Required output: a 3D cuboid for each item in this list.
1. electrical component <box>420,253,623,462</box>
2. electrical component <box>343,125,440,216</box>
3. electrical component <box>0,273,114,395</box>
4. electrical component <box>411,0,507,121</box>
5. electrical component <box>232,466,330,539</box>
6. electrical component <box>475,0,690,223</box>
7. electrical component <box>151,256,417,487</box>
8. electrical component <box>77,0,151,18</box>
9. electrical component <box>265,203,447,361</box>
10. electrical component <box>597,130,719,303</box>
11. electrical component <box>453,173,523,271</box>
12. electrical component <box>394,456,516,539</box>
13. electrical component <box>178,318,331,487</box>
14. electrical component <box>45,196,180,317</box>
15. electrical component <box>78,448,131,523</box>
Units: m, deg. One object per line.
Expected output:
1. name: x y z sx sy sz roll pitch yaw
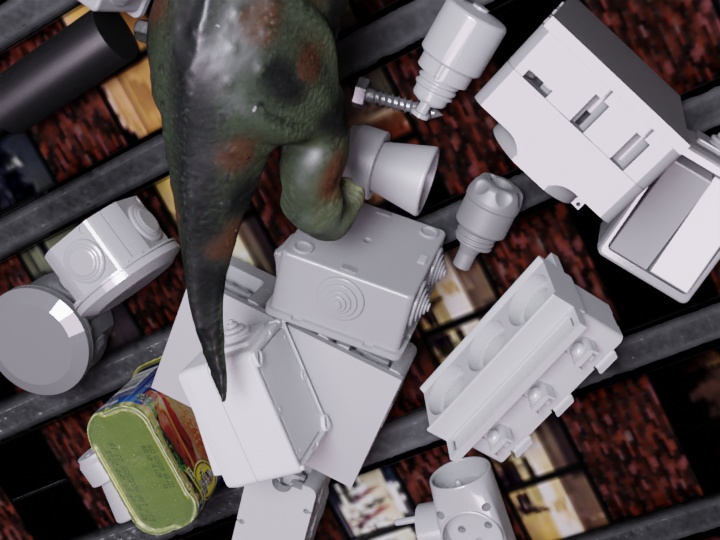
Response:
1. electrical component: 0.101 0.060 0.676 0.063 0.078 0.121 30 115 -20
2. electrical component: 0.017 -0.063 0.668 0.055 0.045 0.045 19 112 9
3. electrical component: -0.220 0.044 0.766 0.080 0.051 0.080 5 110 14
4. electrical component: 0.054 -0.125 0.639 0.040 0.040 0.078 32 114 3
5. electrical component: -0.055 0.170 0.762 0.050 0.055 0.089 18 112 9
6. electrical component: 0.119 -0.089 0.574 0.089 0.150 0.061 43 113 -2
7. electrical component: -0.049 0.064 0.720 0.150 0.061 0.089 26 113 5
8. electrical component: -0.161 -0.213 0.653 0.100 0.048 0.099 37 114 14
9. electrical component: 0.000 0.000 0.666 0.100 0.099 0.048 20 125 8
10. electrical component: 0.188 -0.038 0.621 0.062 0.061 0.096 31 113 3
11. electrical component: 0.075 -0.028 0.670 0.035 0.035 0.061 26 116 5
12. electrical component: 0.063 0.175 0.738 0.079 0.044 0.077 -15 104 20
13. electrical component: -0.069 0.076 0.660 0.061 0.061 0.096 -17 103 20
14. electrical component: -0.165 -0.009 0.718 0.080 0.080 0.051 -36 91 23
15. electrical component: -0.175 0.151 0.794 0.045 0.045 0.055 -30 98 22
